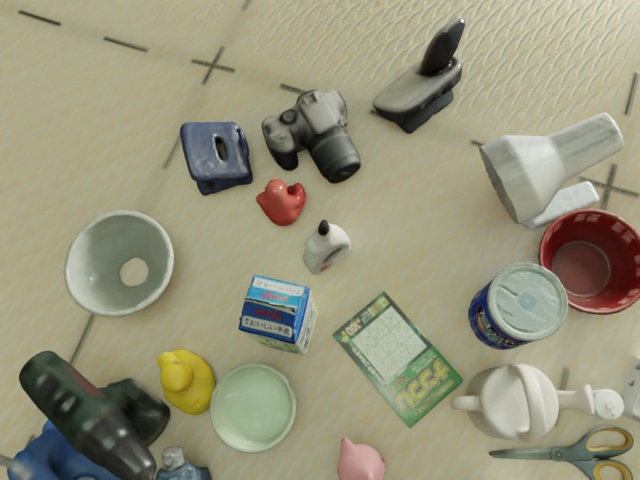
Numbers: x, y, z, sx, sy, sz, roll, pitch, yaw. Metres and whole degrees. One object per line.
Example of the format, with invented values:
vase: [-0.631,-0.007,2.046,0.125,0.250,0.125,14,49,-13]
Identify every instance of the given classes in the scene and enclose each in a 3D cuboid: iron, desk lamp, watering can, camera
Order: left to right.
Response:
iron: [-0.308,0.347,0.767,0.258,0.141,0.119,28,78,10]
camera: [-0.005,-0.158,0.916,0.143,0.101,0.136,-27,75,-5]
watering can: [0.264,0.210,0.749,0.173,0.194,0.101,-23,74,-4]
desk lamp: [0.323,-0.096,0.823,0.203,0.213,0.118,-22,74,-3]

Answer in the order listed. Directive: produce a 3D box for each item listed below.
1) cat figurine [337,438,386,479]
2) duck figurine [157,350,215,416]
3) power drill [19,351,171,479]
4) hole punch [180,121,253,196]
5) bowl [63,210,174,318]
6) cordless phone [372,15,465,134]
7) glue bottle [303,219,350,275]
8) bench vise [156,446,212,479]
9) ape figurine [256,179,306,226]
cat figurine: [0.056,0.330,0.766,0.067,0.118,0.128,-2,74,3]
duck figurine: [-0.200,0.205,0.830,0.077,0.086,0.104,-35,75,-7]
power drill: [-0.279,0.235,0.762,0.229,0.208,0.076,33,78,11]
hole punch: [-0.165,-0.141,0.924,0.101,0.091,0.108,-16,74,-2]
bowl: [-0.300,0.042,0.887,0.167,0.075,0.167,-1,74,3]
cordless phone: [0.158,-0.264,0.894,0.148,0.185,0.094,-43,76,-9]
glue bottle: [0.008,0.003,0.832,0.078,0.173,0.037,-40,76,-8]
bench vise: [-0.192,0.377,0.712,0.121,0.220,0.207,-28,75,-5]
ape figurine: [-0.063,-0.066,0.897,0.077,0.092,0.076,4,74,4]
